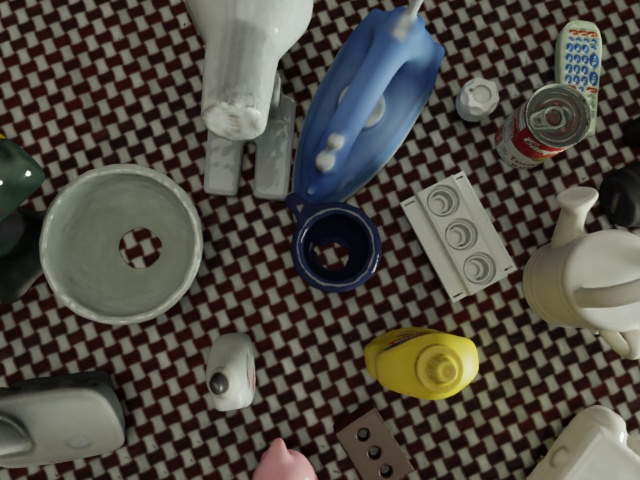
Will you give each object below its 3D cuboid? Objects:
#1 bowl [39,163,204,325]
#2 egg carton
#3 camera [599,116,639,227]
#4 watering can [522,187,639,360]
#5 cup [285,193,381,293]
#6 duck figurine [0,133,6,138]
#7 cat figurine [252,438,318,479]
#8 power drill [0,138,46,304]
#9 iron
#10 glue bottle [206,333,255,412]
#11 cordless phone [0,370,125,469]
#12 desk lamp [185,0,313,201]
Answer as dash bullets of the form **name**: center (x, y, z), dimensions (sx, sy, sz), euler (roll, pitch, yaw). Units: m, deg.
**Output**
- **bowl**: center (-0.203, 0.007, 0.615), dimensions (0.167, 0.074, 0.167), euler (0, 84, -2)
- **egg carton**: center (0.286, 0.257, 0.609), dimensions (0.107, 0.069, 0.150), euler (39, 84, 2)
- **camera**: center (0.385, -0.080, 0.632), dimensions (0.137, 0.101, 0.143), euler (-19, 85, -4)
- **watering can**: center (0.280, 0.034, 0.569), dimensions (0.101, 0.194, 0.173), euler (-44, 87, -5)
- **cup**: center (0.006, 0.002, 0.613), dimensions (0.092, 0.095, 0.118), euler (-43, 87, -5)
- **duck figurine**: center (-0.380, -0.076, 0.612), dimensions (0.077, 0.086, 0.105), euler (24, 84, 1)
- **cat figurine**: center (-0.043, 0.261, 0.572), dimensions (0.067, 0.117, 0.128), euler (21, 84, 1)
- **power drill**: center (-0.341, 0.011, 0.542), dimensions (0.075, 0.208, 0.230), euler (41, 84, 3)
- **iron**: center (0.041, -0.135, 0.605), dimensions (0.118, 0.141, 0.258), euler (29, 84, 1)
- **glue bottle**: center (-0.088, 0.132, 0.556), dimensions (0.037, 0.173, 0.078), euler (-9, 84, -2)
- **cordless phone**: center (-0.277, 0.183, 0.538), dimensions (0.147, 0.185, 0.094), euler (-11, 84, -3)
- **desk lamp**: center (-0.070, -0.158, 0.567), dimensions (0.118, 0.213, 0.203), euler (3, 84, -1)
